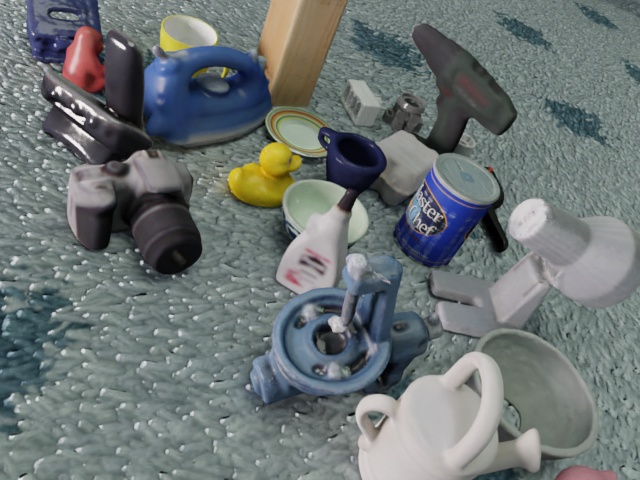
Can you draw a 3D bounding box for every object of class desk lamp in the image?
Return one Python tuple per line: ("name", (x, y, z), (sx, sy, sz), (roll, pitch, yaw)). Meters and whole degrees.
("desk lamp", (0.286, 0.042, 0.758), (0.204, 0.213, 0.118), (12, 43, -16))

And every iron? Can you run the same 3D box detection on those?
("iron", (-0.156, -0.235, 0.864), (0.259, 0.141, 0.118), (-21, 59, -40))

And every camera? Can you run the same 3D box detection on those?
("camera", (-0.202, -0.032, 0.665), (0.144, 0.100, 0.136), (-11, 54, -35))

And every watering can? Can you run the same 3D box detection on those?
("watering can", (0.125, 0.181, 0.548), (0.173, 0.194, 0.100), (5, 46, -23))

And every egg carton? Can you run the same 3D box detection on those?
("egg carton", (0.134, -0.122, 0.955), (0.107, 0.069, 0.151), (39, 43, 14))

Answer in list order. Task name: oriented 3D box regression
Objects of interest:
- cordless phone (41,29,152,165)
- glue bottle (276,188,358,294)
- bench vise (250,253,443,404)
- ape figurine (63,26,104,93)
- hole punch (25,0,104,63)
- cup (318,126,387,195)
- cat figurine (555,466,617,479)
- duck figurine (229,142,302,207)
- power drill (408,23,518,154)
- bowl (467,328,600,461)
("cordless phone", (-0.280, -0.199, 0.730), (0.147, 0.185, 0.094), (33, 42, 7))
("glue bottle", (0.006, 0.002, 0.684), (0.078, 0.173, 0.037), (25, 41, -2))
("bench vise", (0.045, 0.078, 0.592), (0.208, 0.219, 0.121), (-20, 59, -40))
("ape figurine", (-0.340, -0.268, 0.840), (0.077, 0.092, 0.076), (39, 43, 14))
("hole punch", (-0.390, -0.332, 0.879), (0.109, 0.091, 0.101), (-5, 51, -31))
("cup", (0.032, -0.108, 0.869), (0.117, 0.095, 0.092), (39, 43, 13))
("cat figurine", (0.242, 0.267, 0.579), (0.128, 0.117, 0.067), (9, 44, -19))
("duck figurine", (-0.074, -0.100, 0.812), (0.105, 0.086, 0.077), (-4, 50, -30))
("power drill", (0.217, -0.233, 1.005), (0.229, 0.208, 0.076), (38, 42, 12))
("bowl", (0.239, 0.193, 0.686), (0.168, 0.074, 0.167), (15, 43, -14))
